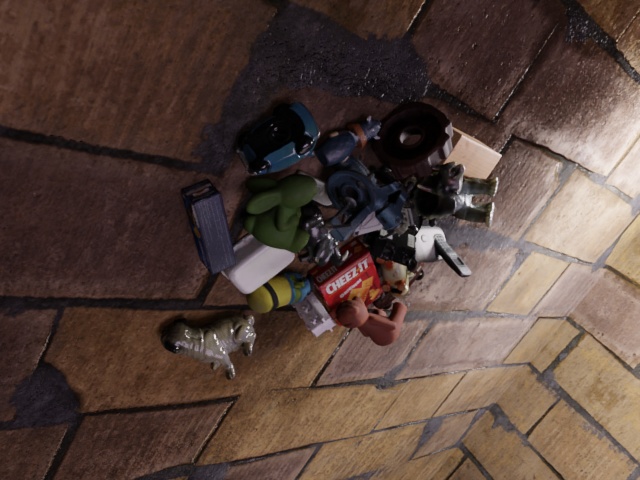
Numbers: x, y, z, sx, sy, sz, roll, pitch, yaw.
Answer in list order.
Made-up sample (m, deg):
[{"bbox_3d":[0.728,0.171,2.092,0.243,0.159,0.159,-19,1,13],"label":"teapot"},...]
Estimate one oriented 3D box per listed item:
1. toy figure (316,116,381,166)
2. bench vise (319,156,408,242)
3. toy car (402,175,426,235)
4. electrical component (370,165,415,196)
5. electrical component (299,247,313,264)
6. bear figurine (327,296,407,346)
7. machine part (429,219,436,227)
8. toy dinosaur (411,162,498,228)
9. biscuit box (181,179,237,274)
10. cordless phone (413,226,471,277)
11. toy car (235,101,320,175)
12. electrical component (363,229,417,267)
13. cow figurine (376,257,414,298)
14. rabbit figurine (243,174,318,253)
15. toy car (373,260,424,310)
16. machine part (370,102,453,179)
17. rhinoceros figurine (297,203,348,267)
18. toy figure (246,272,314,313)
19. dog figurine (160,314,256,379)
[{"bbox_3d":[0.062,-0.214,1.147,0.154,0.058,0.064,-35,147,-18],"label":"toy figure"},{"bbox_3d":[0.085,-0.066,1.164,0.223,0.129,0.240,56,48,-13],"label":"bench vise"},{"bbox_3d":[0.237,-0.084,1.409,0.073,0.056,0.201,-57,147,-26],"label":"toy car"},{"bbox_3d":[0.176,-0.144,1.280,0.045,0.102,0.078,-52,151,6],"label":"electrical component"},{"bbox_3d":[-0.009,0.026,1.338,0.094,0.021,0.063,-13,133,-31],"label":"electrical component"},{"bbox_3d":[0.124,0.200,1.446,0.195,0.132,0.120,35,139,-21],"label":"bear figurine"},{"bbox_3d":[0.310,-0.108,1.452,0.039,0.084,0.138,7,123,11],"label":"machine part"},{"bbox_3d":[0.337,-0.107,1.332,0.404,0.192,0.131,-6,107,-73],"label":"toy dinosaur"},{"bbox_3d":[-0.222,-0.021,1.082,0.063,0.059,0.202,-26,138,-22],"label":"biscuit box"},{"bbox_3d":[0.331,0.046,1.517,0.146,0.184,0.088,-1,130,-40],"label":"cordless phone"},{"bbox_3d":[-0.073,-0.179,1.031,0.162,0.109,0.102,-34,159,4],"label":"toy car"},{"bbox_3d":[0.180,0.005,1.391,0.115,0.134,0.058,-64,176,-64],"label":"electrical component"},{"bbox_3d":[0.212,0.086,1.520,0.086,0.127,0.194,-4,125,19],"label":"cow figurine"},{"bbox_3d":[-0.079,-0.078,1.109,0.159,0.121,0.170,17,131,-24],"label":"rabbit figurine"},{"bbox_3d":[0.244,0.137,1.636,0.202,0.053,0.089,-41,139,-1],"label":"toy car"},{"bbox_3d":[0.203,-0.217,1.176,0.179,0.180,0.056,-42,145,-1],"label":"machine part"},{"bbox_3d":[-0.003,-0.004,1.263,0.112,0.073,0.190,-49,130,-22],"label":"rhinoceros figurine"},{"bbox_3d":[-0.094,0.124,1.303,0.180,0.089,0.082,-3,122,-36],"label":"toy figure"},{"bbox_3d":[-0.257,0.213,1.255,0.190,0.121,0.172,45,58,-35],"label":"dog figurine"}]
